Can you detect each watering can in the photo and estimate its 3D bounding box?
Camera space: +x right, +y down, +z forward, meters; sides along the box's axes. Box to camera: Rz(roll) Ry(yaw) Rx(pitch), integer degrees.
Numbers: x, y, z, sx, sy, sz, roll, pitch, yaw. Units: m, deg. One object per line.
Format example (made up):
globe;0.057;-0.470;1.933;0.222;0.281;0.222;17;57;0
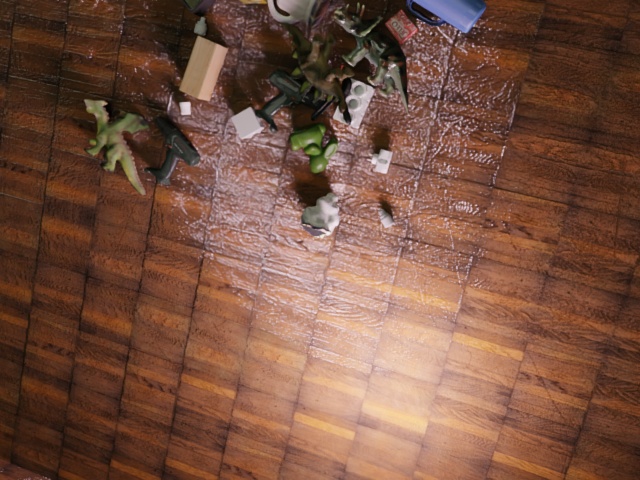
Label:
watering can;-0.057;-0.871;1.731;0.224;0.106;0.340;31;135;-1

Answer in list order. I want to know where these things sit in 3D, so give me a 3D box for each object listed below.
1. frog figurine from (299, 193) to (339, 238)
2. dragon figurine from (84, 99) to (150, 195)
frog figurine;0.006;-0.094;1.876;0.138;0.120;0.162;11;64;20
dragon figurine;-0.771;-0.391;2.016;0.409;0.123;0.242;41;96;-4
